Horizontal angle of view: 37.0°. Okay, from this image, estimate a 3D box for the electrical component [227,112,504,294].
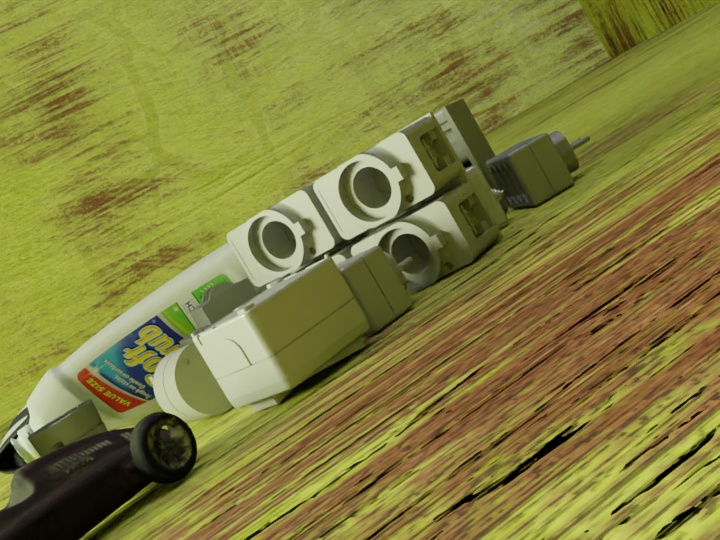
[{"bbox_3d":[-0.003,-0.024,0.810,0.186,0.105,0.060,-27,6,35],"label":"electrical component"}]

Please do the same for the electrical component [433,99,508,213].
[{"bbox_3d":[0.090,-0.098,1.017,0.060,0.105,0.186,-29,5,14],"label":"electrical component"}]

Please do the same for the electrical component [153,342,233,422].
[{"bbox_3d":[-0.073,0.052,0.750,0.138,0.052,0.074,-34,6,-37],"label":"electrical component"}]

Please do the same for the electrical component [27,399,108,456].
[{"bbox_3d":[-0.220,0.134,0.831,0.055,0.047,0.055,-30,5,3],"label":"electrical component"}]

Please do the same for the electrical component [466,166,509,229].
[{"bbox_3d":[0.071,-0.047,0.865,0.096,0.061,0.062,-31,4,-6],"label":"electrical component"}]

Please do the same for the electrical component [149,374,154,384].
[{"bbox_3d":[-0.111,0.076,0.807,0.081,0.042,0.064,-34,8,-39],"label":"electrical component"}]

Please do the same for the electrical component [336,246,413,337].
[{"bbox_3d":[0.006,0.011,0.730,0.077,0.047,0.066,-34,6,-39],"label":"electrical component"}]

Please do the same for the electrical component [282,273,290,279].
[{"bbox_3d":[-0.042,-0.013,1.007,0.096,0.062,0.061,-47,44,6],"label":"electrical component"}]

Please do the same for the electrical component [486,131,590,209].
[{"bbox_3d":[0.155,-0.090,0.889,0.076,0.047,0.083,-30,4,-4],"label":"electrical component"}]

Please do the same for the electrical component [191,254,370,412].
[{"bbox_3d":[-0.041,0.038,0.656,0.062,0.061,0.096,-25,7,46],"label":"electrical component"}]
